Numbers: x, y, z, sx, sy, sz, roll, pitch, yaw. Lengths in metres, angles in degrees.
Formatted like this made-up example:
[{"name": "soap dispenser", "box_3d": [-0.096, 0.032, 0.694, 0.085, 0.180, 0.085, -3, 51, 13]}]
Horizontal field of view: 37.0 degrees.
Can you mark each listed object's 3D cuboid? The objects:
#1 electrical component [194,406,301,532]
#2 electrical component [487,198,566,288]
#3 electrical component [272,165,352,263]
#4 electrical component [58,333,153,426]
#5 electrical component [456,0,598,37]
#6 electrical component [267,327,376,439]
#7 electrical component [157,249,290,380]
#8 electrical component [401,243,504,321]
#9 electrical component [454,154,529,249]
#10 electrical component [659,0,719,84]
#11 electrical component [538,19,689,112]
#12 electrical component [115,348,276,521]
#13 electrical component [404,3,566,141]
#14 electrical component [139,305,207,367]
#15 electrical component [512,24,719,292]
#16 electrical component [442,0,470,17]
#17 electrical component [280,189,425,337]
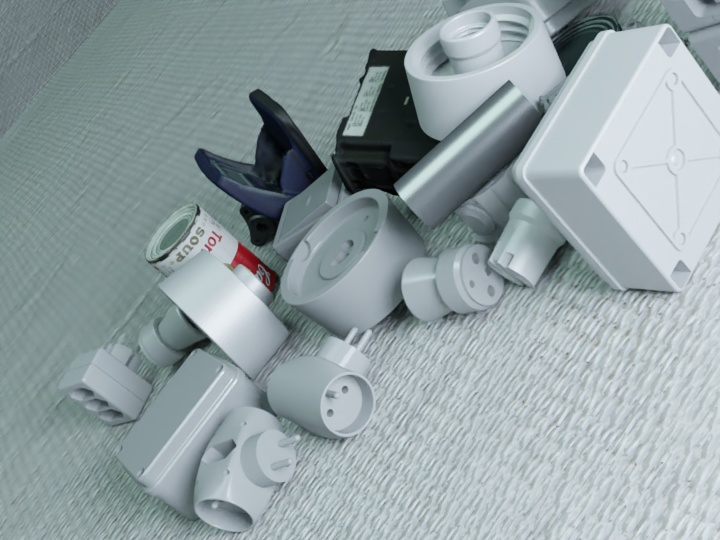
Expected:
[{"name": "electrical component", "box_3d": [-0.071, 0.133, 0.746, 0.079, 0.043, 0.077, -25, 34, 37]}, {"name": "electrical component", "box_3d": [0.108, -0.017, 0.689, 0.046, 0.040, 0.040, -59, 28, -8]}, {"name": "electrical component", "box_3d": [-0.030, -0.037, 0.896, 0.096, 0.061, 0.061, -29, 32, 33]}, {"name": "electrical component", "box_3d": [-0.230, 0.095, 1.011, 0.047, 0.066, 0.076, -19, 38, 44]}, {"name": "electrical component", "box_3d": [0.141, -0.214, 0.838, 0.113, 0.057, 0.078, -40, 7, -32]}, {"name": "electrical component", "box_3d": [-0.018, 0.073, 0.748, 0.077, 0.043, 0.079, 4, 56, 58]}, {"name": "electrical component", "box_3d": [-0.104, 0.030, 0.870, 0.060, 0.108, 0.108, -45, 26, -9]}, {"name": "electrical component", "box_3d": [0.062, 0.008, 0.716, 0.055, 0.045, 0.045, -16, 40, 47]}, {"name": "electrical component", "box_3d": [0.099, -0.058, 0.743, 0.080, 0.051, 0.080, -35, 29, 23]}, {"name": "electrical component", "box_3d": [0.214, -0.193, 0.642, 0.062, 0.150, 0.089, -8, 46, 51]}, {"name": "electrical component", "box_3d": [0.175, -0.108, 0.687, 0.096, 0.061, 0.061, -40, 28, 16]}, {"name": "electrical component", "box_3d": [-0.126, 0.123, 0.826, 0.113, 0.057, 0.078, -53, 27, -11]}, {"name": "electrical component", "box_3d": [0.083, -0.144, 0.747, 0.108, 0.060, 0.108, -17, 36, 12]}, {"name": "electrical component", "box_3d": [-0.171, 0.058, 0.996, 0.055, 0.045, 0.045, -38, 28, 19]}, {"name": "electrical component", "box_3d": [0.155, -0.061, 0.599, 0.056, 0.109, 0.108, 5, 57, 55]}, {"name": "electrical component", "box_3d": [0.107, -0.206, 0.910, 0.064, 0.081, 0.042, -14, 33, 2]}, {"name": "electrical component", "box_3d": [0.000, 0.000, 0.801, 0.108, 0.060, 0.108, -37, 28, 23]}]
